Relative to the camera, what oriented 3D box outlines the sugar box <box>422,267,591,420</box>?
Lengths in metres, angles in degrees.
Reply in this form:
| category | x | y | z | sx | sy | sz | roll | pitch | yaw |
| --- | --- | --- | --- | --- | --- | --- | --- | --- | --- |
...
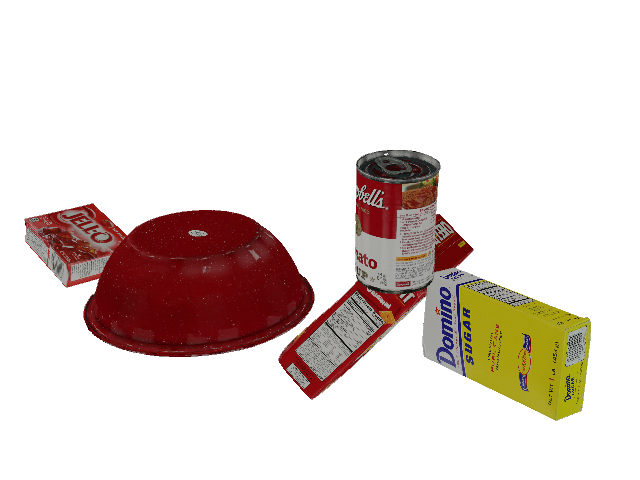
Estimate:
| category | x | y | z | sx | sy | sz | roll | pitch | yaw |
| --- | --- | --- | --- | --- | --- | --- | --- | --- | --- |
| sugar box | 0.173 | 0.095 | 1.024 | 0.048 | 0.093 | 0.177 | -12 | 22 | -40 |

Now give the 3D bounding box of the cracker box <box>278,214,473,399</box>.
| category | x | y | z | sx | sy | sz | roll | pitch | yaw |
| --- | --- | --- | --- | --- | --- | --- | --- | --- | --- |
| cracker box | 0.064 | 0.075 | 1.263 | 0.214 | 0.072 | 0.164 | -47 | -7 | 31 |

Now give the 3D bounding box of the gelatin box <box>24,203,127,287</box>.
| category | x | y | z | sx | sy | sz | roll | pitch | yaw |
| --- | --- | --- | --- | --- | --- | --- | --- | --- | --- |
| gelatin box | -0.225 | 0.002 | 1.001 | 0.073 | 0.030 | 0.089 | -16 | 40 | -36 |

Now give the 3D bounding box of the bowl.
| category | x | y | z | sx | sy | sz | roll | pitch | yaw |
| --- | --- | --- | --- | --- | --- | --- | --- | --- | --- |
| bowl | -0.085 | 0.020 | 0.740 | 0.162 | 0.055 | 0.162 | -2 | 22 | 0 |

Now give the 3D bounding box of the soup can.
| category | x | y | z | sx | sy | sz | roll | pitch | yaw |
| --- | --- | --- | --- | --- | --- | --- | --- | --- | --- |
| soup can | 0.062 | -0.016 | 0.877 | 0.068 | 0.102 | 0.068 | 0 | 25 | 0 |
